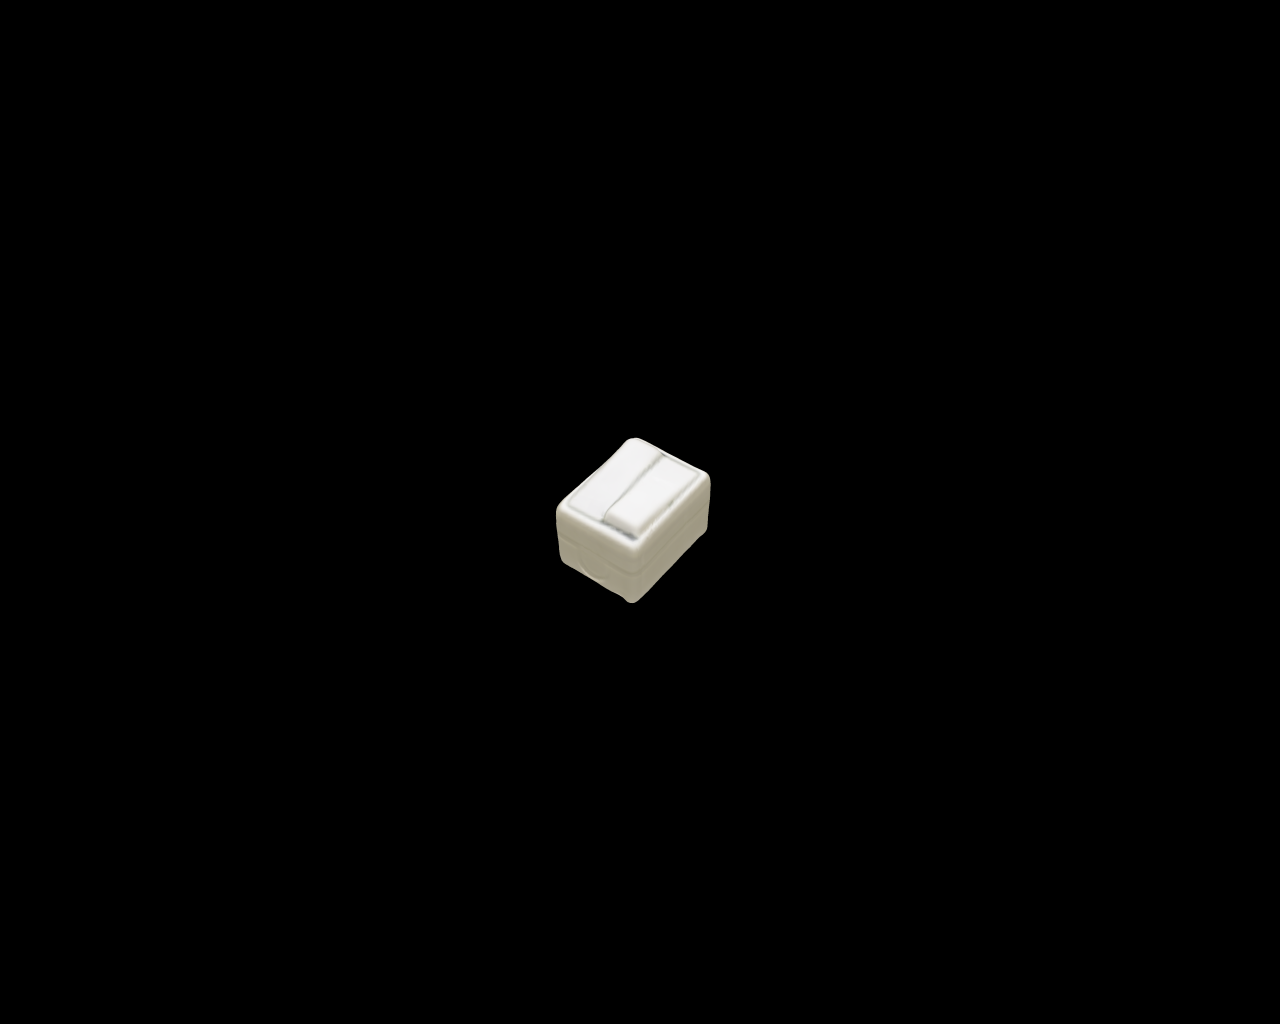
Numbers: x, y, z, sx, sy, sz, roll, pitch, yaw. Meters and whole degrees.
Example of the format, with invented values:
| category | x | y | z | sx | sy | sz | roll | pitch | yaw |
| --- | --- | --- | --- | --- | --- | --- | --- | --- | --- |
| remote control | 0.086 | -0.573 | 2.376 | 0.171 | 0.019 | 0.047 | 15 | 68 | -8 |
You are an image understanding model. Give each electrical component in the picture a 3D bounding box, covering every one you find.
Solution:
| category | x | y | z | sx | sy | sz | roll | pitch | yaw |
| --- | --- | --- | --- | --- | --- | --- | --- | --- | --- |
| electrical component | 0.001 | -0.003 | 0.650 | 0.062 | 0.061 | 0.096 | 30 | 54 | 24 |
